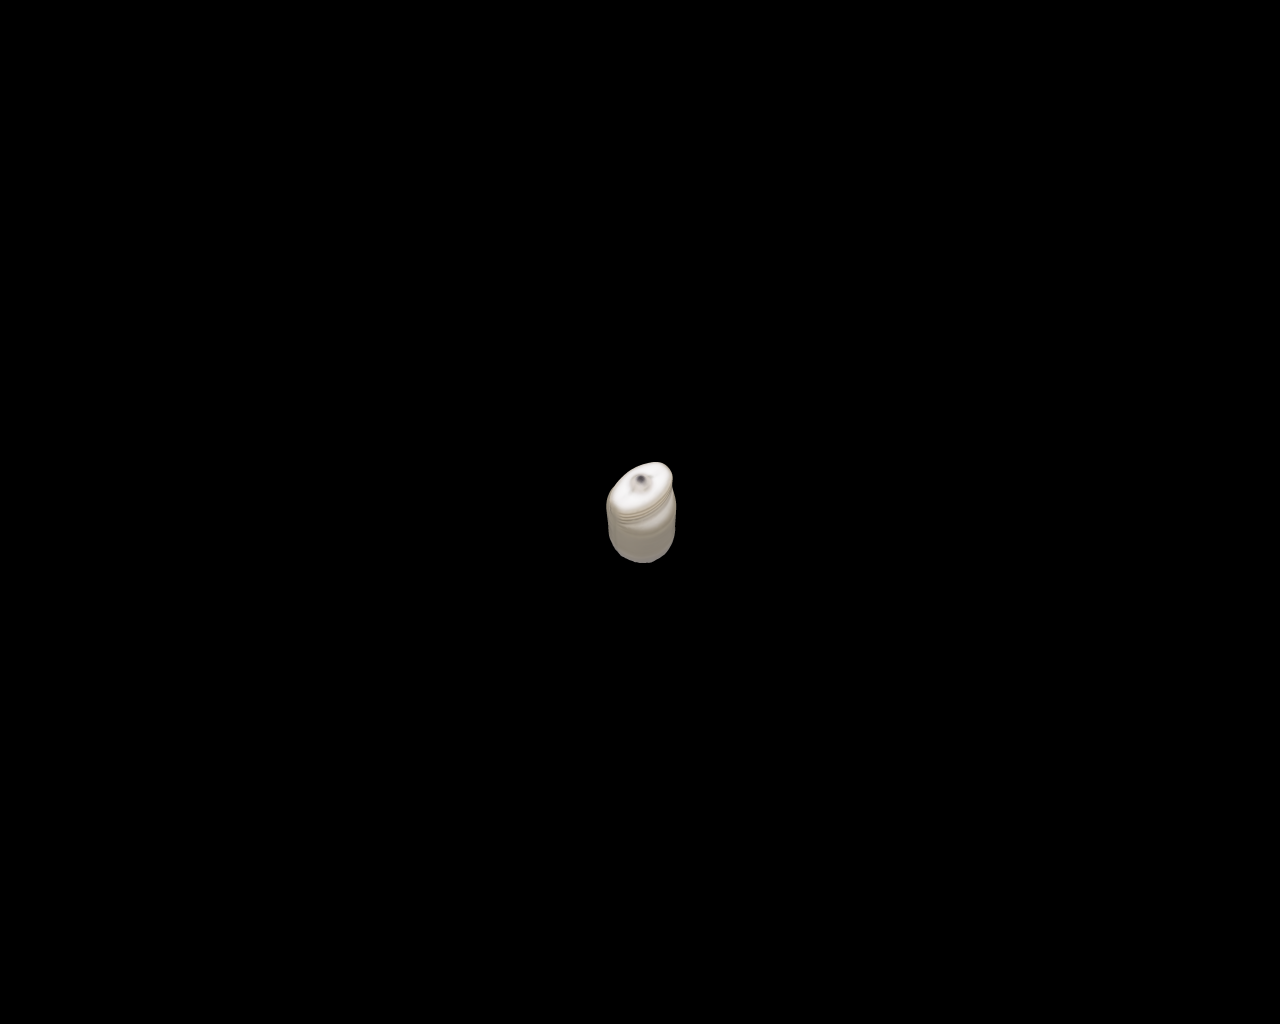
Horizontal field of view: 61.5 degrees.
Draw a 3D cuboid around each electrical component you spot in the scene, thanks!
[{"bbox_3d":[0.001,-0.003,0.650,0.043,0.043,0.080,0,-25,0],"label":"electrical component"}]
